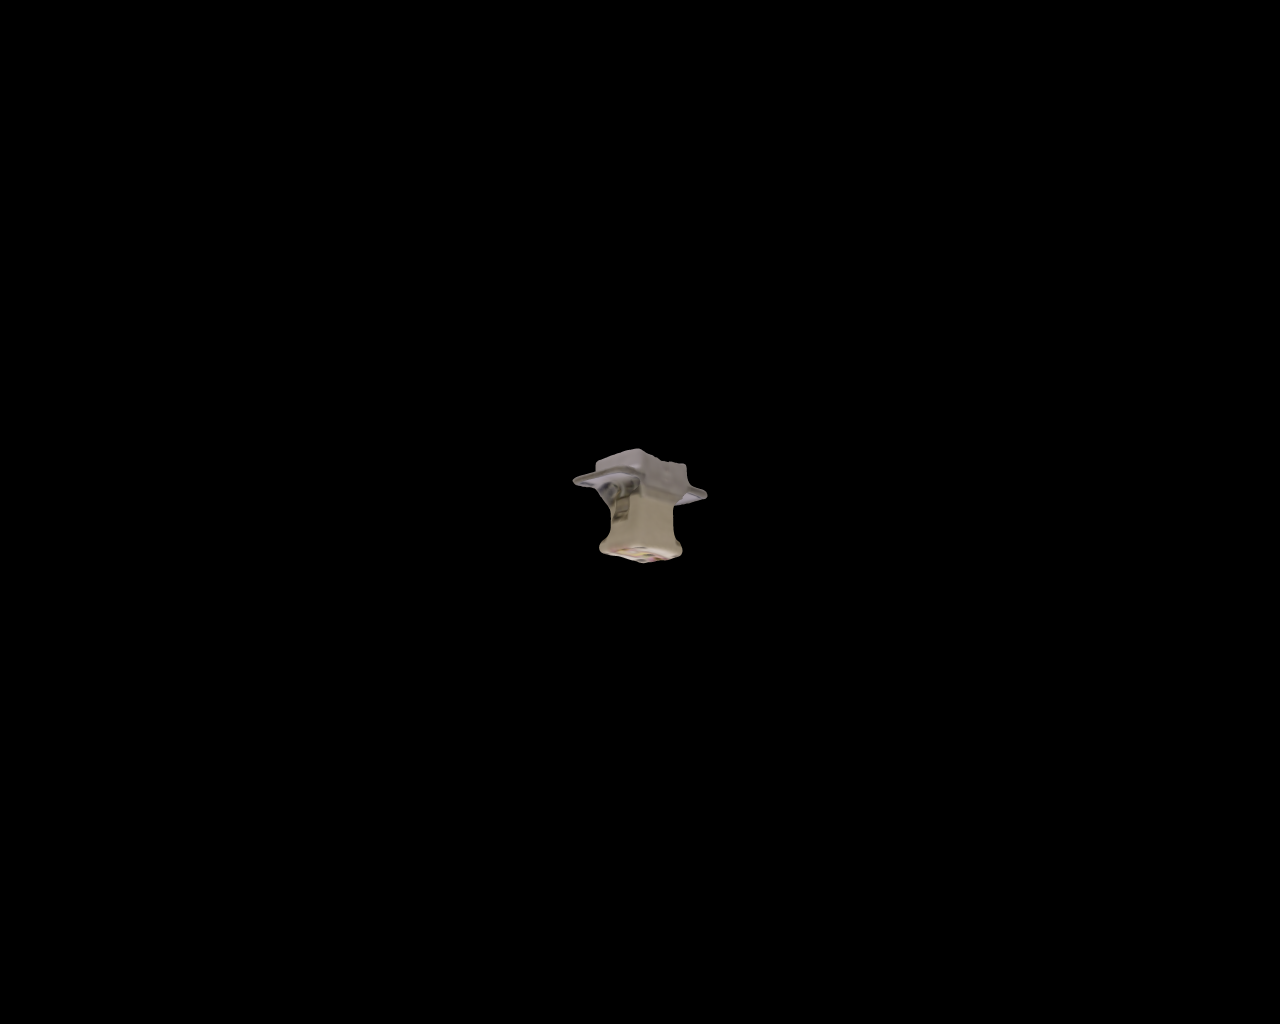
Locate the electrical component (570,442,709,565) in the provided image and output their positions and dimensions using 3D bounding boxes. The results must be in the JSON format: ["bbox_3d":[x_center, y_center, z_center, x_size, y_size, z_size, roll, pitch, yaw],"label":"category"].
[{"bbox_3d":[0.001,-0.003,0.650,0.042,0.064,0.081,-14,-20,42],"label":"electrical component"}]
